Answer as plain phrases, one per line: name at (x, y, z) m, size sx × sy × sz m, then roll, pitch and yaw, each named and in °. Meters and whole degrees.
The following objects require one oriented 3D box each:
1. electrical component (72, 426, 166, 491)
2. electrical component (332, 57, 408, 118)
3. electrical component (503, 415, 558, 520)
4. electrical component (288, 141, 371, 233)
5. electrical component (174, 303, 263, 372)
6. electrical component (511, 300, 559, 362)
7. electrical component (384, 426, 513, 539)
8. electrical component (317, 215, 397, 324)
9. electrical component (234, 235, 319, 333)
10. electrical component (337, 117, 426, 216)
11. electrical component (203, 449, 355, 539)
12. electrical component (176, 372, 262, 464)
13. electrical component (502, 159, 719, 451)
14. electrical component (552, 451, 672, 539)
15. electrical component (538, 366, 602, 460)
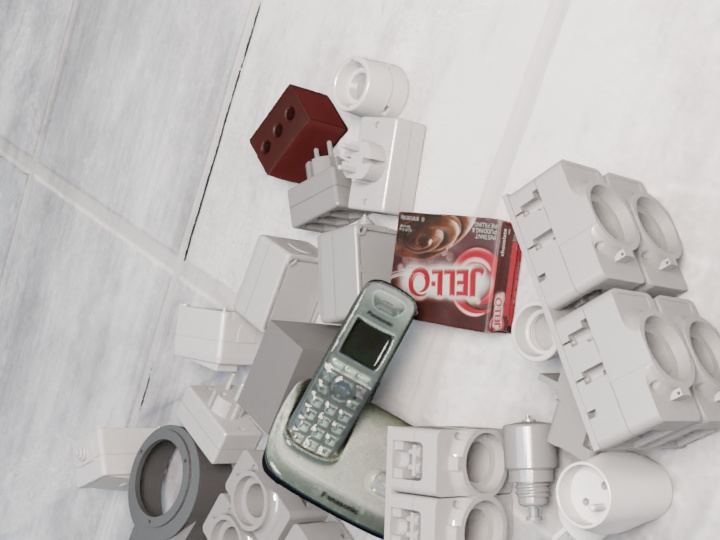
electrical component at (-0.268, 0.208, 1.175) m, size 0.062 × 0.096 × 0.061 m, roll -29°, pitch 64°, yaw 40°
electrical component at (0.008, -0.164, 0.973) m, size 0.055 × 0.047 × 0.055 m, roll -8°, pitch 78°, yaw 46°
electrical component at (0.129, 0.148, 0.806) m, size 0.040 × 0.040 × 0.078 m, roll -11°, pitch 77°, yaw 45°
electrical component at (-0.030, -0.082, 1.001) m, size 0.066 × 0.047 × 0.076 m, roll -24°, pitch 68°, yaw 42°
electrical component at (-0.144, 0.068, 1.089) m, size 0.096 × 0.062 × 0.061 m, roll 5°, pitch 88°, yaw 47°
electrical component at (0.147, 0.046, 0.783) m, size 0.044 × 0.065 × 0.044 m, roll -7°, pitch 80°, yaw 46°
electrical component at (0.071, 0.196, 0.823) m, size 0.062 × 0.089 × 0.150 m, roll -4°, pitch 81°, yaw 46°
electrical component at (0.000, 0.000, 0.947) m, size 0.061 × 0.062 × 0.096 m, roll -14°, pitch 75°, yaw 44°
electrical component at (-0.076, 0.020, 1.024) m, size 0.061 × 0.062 × 0.096 m, roll 34°, pitch 109°, yaw 44°
electrical component at (0.010, -0.093, 0.940) m, size 0.047 × 0.076 × 0.083 m, roll 10°, pitch 92°, yaw 47°
electrical component at (-0.067, 0.263, 0.981) m, size 0.186 × 0.060 × 0.105 m, roll 47°, pitch 118°, yaw 39°
electrical component at (-0.136, 0.139, 1.080) m, size 0.083 × 0.047 × 0.075 m, roll 43°, pitch 115°, yaw 41°
electrical component at (0.179, 0.022, 0.724) m, size 0.060 × 0.105 × 0.186 m, roll -36°, pitch 60°, yaw 38°
electrical component at (0.164, 0.163, 0.740) m, size 0.079 × 0.077 × 0.043 m, roll -51°, pitch 52°, yaw 29°
electrical component at (0.167, 0.103, 0.772) m, size 0.081 × 0.042 × 0.063 m, roll 26°, pitch 105°, yaw 46°
